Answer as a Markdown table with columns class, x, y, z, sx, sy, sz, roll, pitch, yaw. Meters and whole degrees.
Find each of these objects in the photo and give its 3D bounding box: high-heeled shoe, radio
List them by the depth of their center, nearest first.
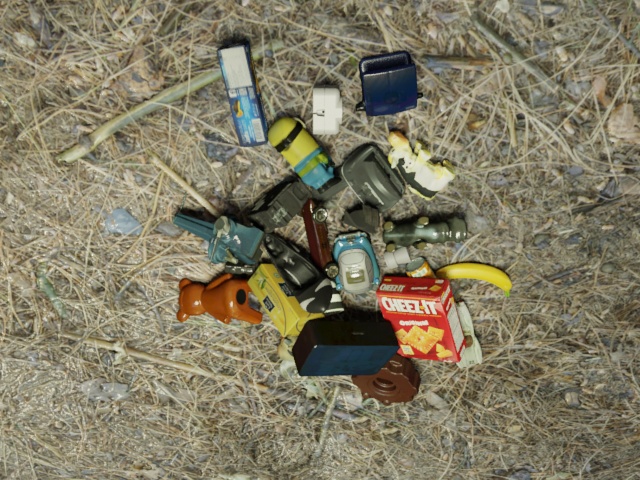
| class | x | y | z | sx | sy | sz | roll | pitch | yaw |
| --- | --- | --- | --- | --- | --- | --- | --- | --- | --- |
| high-heeled shoe | -0.054 | 0.065 | 1.178 | 0.086 | 0.249 | 0.145 | -41 | 113 | -4 |
| radio | 0.057 | 0.253 | 1.247 | 0.229 | 0.073 | 0.131 | 6 | 133 | -26 |

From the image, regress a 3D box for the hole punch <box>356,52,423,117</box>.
| class | x | y | z | sx | sy | sz | roll | pitch | yaw |
| --- | --- | --- | --- | --- | --- | --- | --- | --- | --- |
| hole punch | 0.138 | -0.304 | 1.071 | 0.142 | 0.092 | 0.115 | -11 | 119 | 3 |

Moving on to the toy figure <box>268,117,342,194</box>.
| class | x | y | z | sx | sy | sz | roll | pitch | yaw |
| --- | --- | --- | --- | --- | --- | --- | --- | --- | --- |
| toy figure | -0.033 | -0.179 | 1.123 | 0.082 | 0.089 | 0.180 | -36 | 92 | 12 |

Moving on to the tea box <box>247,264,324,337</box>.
| class | x | y | z | sx | sy | sz | roll | pitch | yaw |
| --- | --- | --- | --- | --- | --- | --- | --- | --- | --- |
| tea box | -0.080 | 0.136 | 1.242 | 0.068 | 0.098 | 0.170 | -50 | 61 | 23 |

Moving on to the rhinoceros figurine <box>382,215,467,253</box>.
| class | x | y | z | sx | sy | sz | roll | pitch | yaw |
| --- | --- | --- | --- | --- | --- | --- | --- | --- | --- |
| rhinoceros figurine | 0.232 | -0.013 | 1.202 | 0.190 | 0.112 | 0.073 | -7 | 85 | 20 |

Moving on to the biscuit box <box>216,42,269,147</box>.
| class | x | y | z | sx | sy | sz | roll | pitch | yaw |
| --- | --- | --- | --- | --- | --- | --- | --- | --- | --- |
| biscuit box | -0.154 | -0.294 | 1.099 | 0.059 | 0.063 | 0.202 | -8 | 116 | 5 |

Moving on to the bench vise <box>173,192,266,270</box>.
| class | x | y | z | sx | sy | sz | roll | pitch | yaw |
| --- | --- | --- | --- | --- | --- | --- | --- | --- | --- |
| bench vise | -0.232 | -0.013 | 1.184 | 0.241 | 0.223 | 0.128 | 21 | 88 | 16 |

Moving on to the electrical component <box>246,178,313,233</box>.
| class | x | y | z | sx | sy | sz | roll | pitch | yaw |
| --- | --- | --- | --- | --- | --- | --- | --- | --- | --- |
| electrical component | -0.093 | -0.072 | 1.168 | 0.115 | 0.134 | 0.058 | -47 | 109 | -24 |

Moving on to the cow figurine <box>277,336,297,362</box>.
| class | x | y | z | sx | sy | sz | roll | pitch | yaw |
| --- | --- | --- | --- | --- | --- | --- | --- | --- | --- |
| cow figurine | -0.016 | 0.266 | 1.361 | 0.195 | 0.085 | 0.127 | -14 | 121 | 11 |

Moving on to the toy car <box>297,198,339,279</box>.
| class | x | y | z | sx | sy | sz | roll | pitch | yaw |
| --- | --- | --- | --- | --- | --- | --- | --- | --- | --- |
| toy car | -0.003 | -0.004 | 1.220 | 0.053 | 0.089 | 0.201 | -20 | 111 | -23 |

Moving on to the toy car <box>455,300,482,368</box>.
| class | x | y | z | sx | sy | sz | roll | pitch | yaw |
| --- | --- | --- | --- | --- | --- | --- | --- | --- | --- |
| toy car | 0.352 | 0.236 | 1.347 | 0.074 | 0.056 | 0.201 | -19 | 115 | 11 |

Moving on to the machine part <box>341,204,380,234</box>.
| class | x | y | z | sx | sy | sz | roll | pitch | yaw |
| --- | --- | --- | --- | --- | --- | --- | --- | --- | --- |
| machine part | 0.095 | -0.044 | 1.183 | 0.084 | 0.139 | 0.039 | 24 | 80 | -7 |

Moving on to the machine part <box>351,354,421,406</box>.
| class | x | y | z | sx | sy | sz | roll | pitch | yaw |
| --- | --- | --- | --- | --- | --- | --- | --- | --- | --- |
| machine part | 0.168 | 0.357 | 1.381 | 0.179 | 0.056 | 0.179 | 11 | 135 | 11 |

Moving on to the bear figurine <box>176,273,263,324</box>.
| class | x | y | z | sx | sy | sz | roll | pitch | yaw |
| --- | --- | --- | --- | --- | --- | --- | --- | --- | --- |
| bear figurine | -0.249 | 0.148 | 1.307 | 0.196 | 0.120 | 0.132 | -10 | 163 | 35 |

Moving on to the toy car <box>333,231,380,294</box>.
| class | x | y | z | sx | sy | sz | roll | pitch | yaw |
| --- | --- | --- | --- | --- | --- | --- | --- | --- | --- |
| toy car | 0.085 | 0.066 | 1.248 | 0.109 | 0.103 | 0.161 | -8 | 118 | 5 |

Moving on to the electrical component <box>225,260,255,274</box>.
| class | x | y | z | sx | sy | sz | roll | pitch | yaw |
| --- | --- | --- | --- | --- | --- | --- | --- | --- | --- |
| electrical component | -0.202 | 0.058 | 1.274 | 0.094 | 0.063 | 0.021 | 7 | 117 | 0 |

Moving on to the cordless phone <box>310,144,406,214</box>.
| class | x | y | z | sx | sy | sz | roll | pitch | yaw |
| --- | --- | --- | --- | --- | --- | --- | --- | --- | --- |
| cordless phone | 0.080 | -0.109 | 1.185 | 0.184 | 0.089 | 0.146 | -29 | 114 | 28 |

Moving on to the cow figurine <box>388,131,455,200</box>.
| class | x | y | z | sx | sy | sz | roll | pitch | yaw |
| --- | --- | --- | --- | --- | --- | --- | --- | --- | --- |
| cow figurine | 0.200 | -0.159 | 1.153 | 0.167 | 0.068 | 0.098 | 32 | 119 | -12 |
